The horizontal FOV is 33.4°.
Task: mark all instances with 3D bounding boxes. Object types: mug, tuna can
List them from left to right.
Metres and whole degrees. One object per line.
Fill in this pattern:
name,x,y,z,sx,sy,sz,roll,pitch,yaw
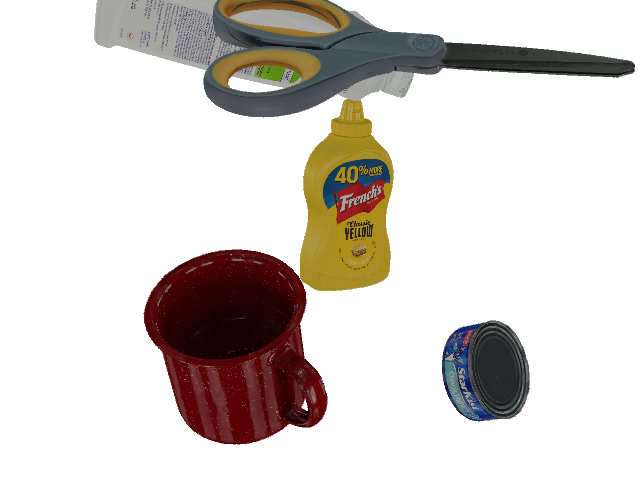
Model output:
mug,-0.042,0.070,0.626,0.117,0.081,0.093,26,51,31
tuna can,0.144,0.115,0.934,0.085,0.086,0.034,0,-12,-46

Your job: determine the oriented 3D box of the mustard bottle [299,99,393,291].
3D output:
mustard bottle,0.029,-0.048,1.086,0.096,0.192,0.058,-7,19,-27

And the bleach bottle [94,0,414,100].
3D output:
bleach bottle,-0.049,-0.163,0.850,0.250,0.068,0.103,18,-29,-6

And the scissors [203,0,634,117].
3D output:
scissors,0.034,-0.077,0.492,0.202,0.016,0.096,17,50,18
